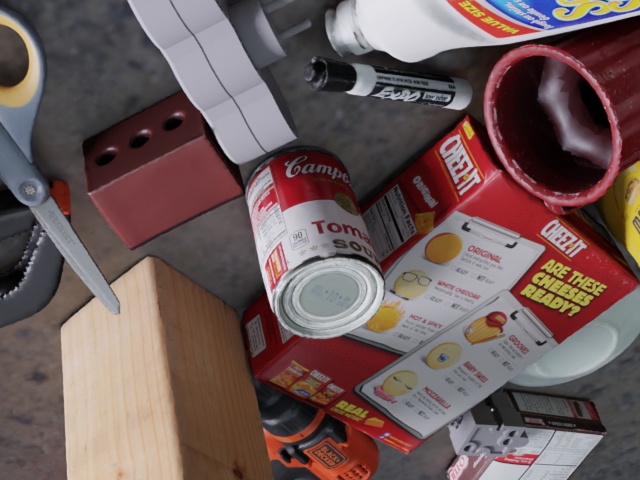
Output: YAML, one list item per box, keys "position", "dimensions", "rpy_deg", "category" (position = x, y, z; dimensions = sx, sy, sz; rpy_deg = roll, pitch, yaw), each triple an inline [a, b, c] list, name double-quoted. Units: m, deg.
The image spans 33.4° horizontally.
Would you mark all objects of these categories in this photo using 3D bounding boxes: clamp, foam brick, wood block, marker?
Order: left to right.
- position: [-0.223, 0.041, 0.664]
  dimensions: [0.210, 0.036, 0.164]
  rpy_deg: [-34, 131, 12]
  category: "clamp"
- position: [-0.091, -0.042, 0.614]
  dimensions: [0.078, 0.053, 0.051]
  rpy_deg: [-26, 133, 8]
  category: "foam brick"
- position: [-0.094, 0.122, 0.657]
  dimensions: [0.090, 0.206, 0.090]
  rpy_deg: [-37, 130, 18]
  category: "wood block"
- position: [0.040, -0.088, 0.605]
  dimensions: [0.120, 0.020, 0.020]
  rpy_deg: [0, 134, -40]
  category: "marker"

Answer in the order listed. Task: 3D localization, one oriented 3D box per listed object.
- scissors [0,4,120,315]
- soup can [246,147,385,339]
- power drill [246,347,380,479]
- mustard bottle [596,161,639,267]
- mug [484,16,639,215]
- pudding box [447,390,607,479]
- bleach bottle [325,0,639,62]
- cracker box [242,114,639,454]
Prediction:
- position: [-0.152, -0.047, 0.590]
  dimensions: [0.096, 0.016, 0.201]
  rpy_deg: [-40, 117, 11]
  category: "scissors"
- position: [-0.004, 0.001, 0.642]
  dimensions: [0.068, 0.102, 0.068]
  rpy_deg: [-7, 133, -8]
  category: "soup can"
- position: [-0.068, 0.166, 0.807]
  dimensions: [0.188, 0.057, 0.184]
  rpy_deg: [-31, 132, 13]
  category: "power drill"
- position: [0.234, 0.006, 0.650]
  dimensions: [0.058, 0.192, 0.096]
  rpy_deg: [5, 130, -19]
  category: "mustard bottle"
- position: [0.153, -0.067, 0.604]
  dimensions: [0.081, 0.093, 0.117]
  rpy_deg: [-28, 134, -32]
  category: "mug"
- position: [0.172, 0.180, 0.899]
  dimensions: [0.089, 0.039, 0.114]
  rpy_deg: [10, 130, -23]
  category: "pudding box"
- position: [0.122, -0.141, 0.541]
  dimensions: [0.251, 0.068, 0.102]
  rpy_deg: [-15, 154, 27]
  category: "bleach bottle"
- position: [0.078, 0.039, 0.722]
  dimensions: [0.214, 0.072, 0.164]
  rpy_deg: [-41, 129, 21]
  category: "cracker box"
